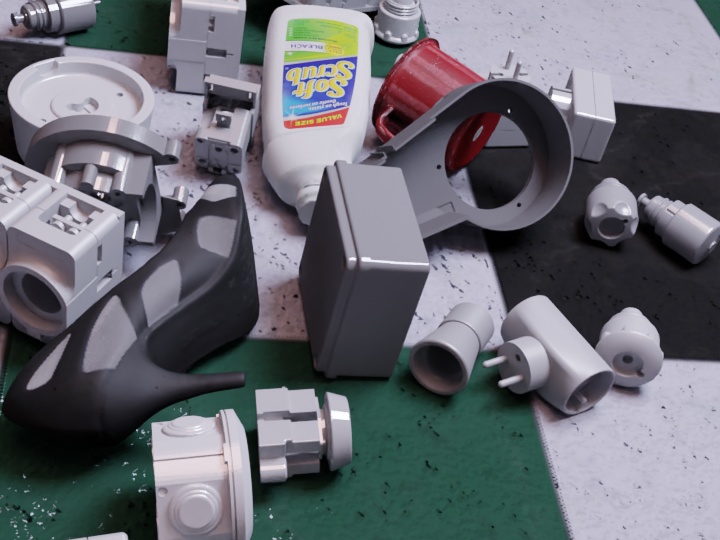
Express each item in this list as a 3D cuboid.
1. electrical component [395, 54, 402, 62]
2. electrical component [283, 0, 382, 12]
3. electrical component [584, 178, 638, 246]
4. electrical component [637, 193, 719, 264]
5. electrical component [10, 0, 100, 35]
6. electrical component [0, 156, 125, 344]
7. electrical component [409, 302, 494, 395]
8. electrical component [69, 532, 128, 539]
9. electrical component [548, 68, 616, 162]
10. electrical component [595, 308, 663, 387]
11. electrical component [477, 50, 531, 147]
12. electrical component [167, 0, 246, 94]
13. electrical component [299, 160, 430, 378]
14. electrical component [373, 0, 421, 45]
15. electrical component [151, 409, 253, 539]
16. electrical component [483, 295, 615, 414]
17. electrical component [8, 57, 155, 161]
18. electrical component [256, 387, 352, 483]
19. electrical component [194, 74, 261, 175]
[{"bbox_3d":[0.062,-0.181,1.003,0.062,0.043,0.043,29,43,19],"label":"electrical component"},{"bbox_3d":[-0.022,-0.310,1.079,0.105,0.060,0.186,34,32,22],"label":"electrical component"},{"bbox_3d":[0.210,-0.053,0.898,0.043,0.043,0.062,14,40,0],"label":"electrical component"},{"bbox_3d":[0.266,-0.038,0.899,0.040,0.040,0.078,-26,54,-37],"label":"electrical component"},{"bbox_3d":[-0.276,-0.233,0.971,0.078,0.040,0.040,-22,52,-33],"label":"electrical component"},{"bbox_3d":[-0.236,-0.017,0.702,0.150,0.089,0.061,24,42,12],"label":"electrical component"},{"bbox_3d":[0.067,0.051,0.746,0.044,0.044,0.065,27,38,15],"label":"electrical component"},{"bbox_3d":[-0.116,0.169,0.543,0.077,0.065,0.047,-4,44,-19],"label":"electrical component"},{"bbox_3d":[0.191,-0.149,0.998,0.076,0.047,0.083,12,41,-1],"label":"electrical component"},{"bbox_3d":[0.195,0.051,0.779,0.048,0.048,0.062,18,34,5],"label":"electrical component"},{"bbox_3d":[0.131,-0.161,0.972,0.047,0.076,0.065,-3,43,-18],"label":"electrical component"},{"bbox_3d":[-0.140,-0.236,0.974,0.062,0.089,0.150,4,42,-11],"label":"electrical component"},{"bbox_3d":[0.000,0.000,0.733,0.056,0.108,0.108,3,42,-15],"label":"electrical component"},{"bbox_3d":[0.040,-0.259,1.069,0.048,0.062,0.048,8,41,-7],"label":"electrical component"},{"bbox_3d":[-0.088,0.119,0.598,0.051,0.080,0.080,-4,44,-11],"label":"electrical component"},{"bbox_3d":[0.122,0.063,0.745,0.079,0.043,0.077,-14,48,-28],"label":"electrical component"},{"bbox_3d":[-0.216,-0.111,0.835,0.108,0.060,0.108,8,41,-7],"label":"electrical component"},{"bbox_3d":[-0.035,0.100,0.660,0.055,0.048,0.066,-3,43,-7],"label":"electrical component"},{"bbox_3d":[-0.108,-0.115,0.864,0.042,0.081,0.063,13,63,-1],"label":"electrical component"}]
